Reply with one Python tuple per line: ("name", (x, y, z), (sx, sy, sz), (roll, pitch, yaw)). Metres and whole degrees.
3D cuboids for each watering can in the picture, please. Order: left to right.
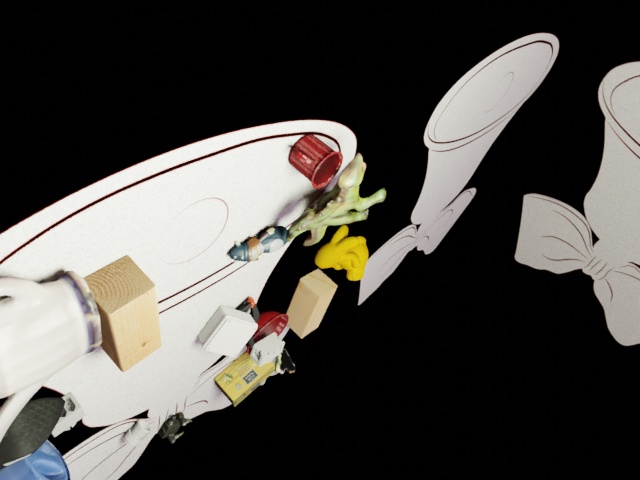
("watering can", (-0.446, 0.184, 0.780), (0.227, 0.105, 0.340), (-27, 139, -43))

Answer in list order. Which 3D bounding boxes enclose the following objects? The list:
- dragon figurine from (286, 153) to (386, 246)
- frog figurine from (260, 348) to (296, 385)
("dragon figurine", (0.004, -0.062, 1.227), (0.245, 0.123, 0.402), (-22, 160, -48))
("frog figurine", (-0.184, 0.423, 1.748), (0.158, 0.123, 0.138), (-18, 179, 23))
